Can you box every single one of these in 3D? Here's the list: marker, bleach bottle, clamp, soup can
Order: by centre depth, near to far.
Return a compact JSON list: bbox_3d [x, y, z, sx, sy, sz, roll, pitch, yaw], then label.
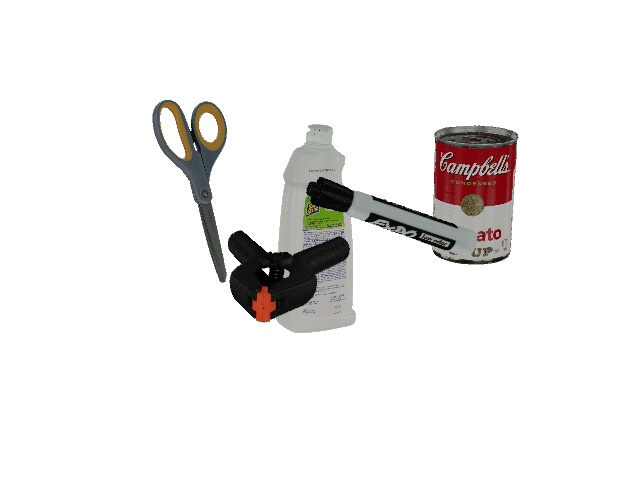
[{"bbox_3d":[0.046,-0.015,0.692,0.121,0.020,0.020,19,-7,-20],"label":"marker"},{"bbox_3d":[0.126,-0.038,0.884,0.068,0.102,0.068,0,18,0],"label":"soup can"},{"bbox_3d":[-0.049,0.027,0.998,0.120,0.039,0.171,1,17,16],"label":"clamp"},{"bbox_3d":[-0.001,-0.016,1.305,0.102,0.251,0.068,-7,20,-30],"label":"bleach bottle"}]

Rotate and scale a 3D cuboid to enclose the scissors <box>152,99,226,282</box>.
[{"bbox_3d":[-0.117,-0.064,1.159,0.096,0.202,0.016,-33,13,-37],"label":"scissors"}]
